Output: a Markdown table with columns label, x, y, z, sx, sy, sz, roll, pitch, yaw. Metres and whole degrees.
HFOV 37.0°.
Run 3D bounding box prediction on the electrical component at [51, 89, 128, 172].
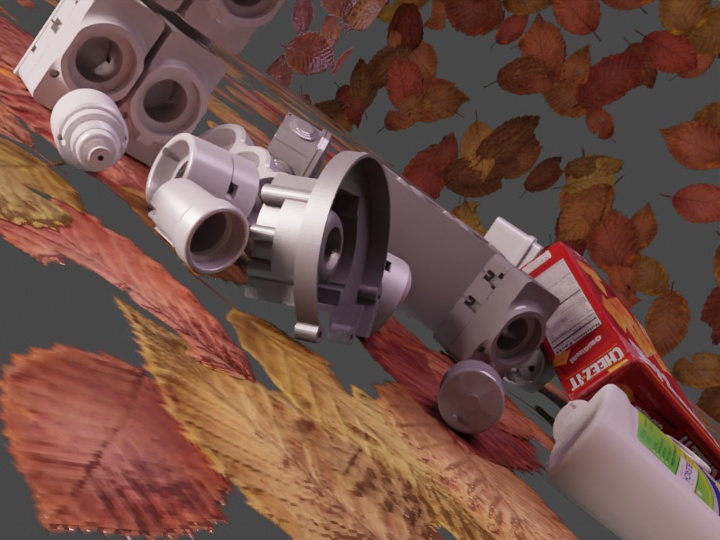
| label | x | y | z | sx | sy | sz | roll | pitch | yaw |
| --- | --- | --- | --- | --- | --- | --- | --- | --- | --- |
| electrical component | -0.150 | -0.074 | 0.601 | 0.040 | 0.040 | 0.078 | 32 | 9 | -30 |

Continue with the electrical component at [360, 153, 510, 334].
| label | x | y | z | sx | sy | sz | roll | pitch | yaw |
| --- | --- | --- | --- | --- | --- | --- | --- | --- | --- |
| electrical component | 0.037 | -0.021 | 0.921 | 0.150 | 0.089 | 0.061 | 35 | 8 | -13 |

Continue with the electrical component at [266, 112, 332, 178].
| label | x | y | z | sx | sy | sz | roll | pitch | yaw |
| --- | --- | --- | --- | --- | --- | --- | --- | --- | --- |
| electrical component | -0.065 | -0.107 | 1.029 | 0.051 | 0.080 | 0.080 | 30 | 9 | -8 |

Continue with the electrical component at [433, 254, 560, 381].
| label | x | y | z | sx | sy | sz | roll | pitch | yaw |
| --- | --- | --- | --- | --- | --- | --- | --- | --- | --- |
| electrical component | 0.114 | 0.043 | 0.878 | 0.050 | 0.089 | 0.055 | 30 | 10 | -41 |

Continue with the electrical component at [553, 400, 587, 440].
| label | x | y | z | sx | sy | sz | roll | pitch | yaw |
| --- | --- | --- | --- | --- | --- | --- | --- | --- | --- |
| electrical component | 0.188 | 0.134 | 0.852 | 0.078 | 0.040 | 0.040 | 33 | 8 | -28 |

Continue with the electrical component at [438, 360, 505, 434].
| label | x | y | z | sx | sy | sz | roll | pitch | yaw |
| --- | --- | --- | --- | --- | --- | --- | --- | --- | --- |
| electrical component | 0.070 | 0.076 | 0.673 | 0.040 | 0.040 | 0.078 | 37 | 8 | 2 |

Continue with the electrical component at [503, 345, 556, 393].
| label | x | y | z | sx | sy | sz | roll | pitch | yaw |
| --- | --- | --- | --- | --- | --- | --- | --- | --- | --- |
| electrical component | 0.141 | 0.073 | 0.990 | 0.079 | 0.043 | 0.077 | 39 | 8 | 19 |

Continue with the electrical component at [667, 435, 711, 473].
| label | x | y | z | sx | sy | sz | roll | pitch | yaw |
| --- | --- | --- | --- | --- | --- | --- | --- | --- | --- |
| electrical component | 0.223 | 0.157 | 0.790 | 0.108 | 0.060 | 0.108 | 36 | 8 | -6 |

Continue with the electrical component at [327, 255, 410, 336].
| label | x | y | z | sx | sy | sz | roll | pitch | yaw |
| --- | --- | --- | --- | --- | --- | --- | --- | --- | --- |
| electrical component | -0.002 | 0.009 | 0.713 | 0.047 | 0.055 | 0.055 | 30 | 9 | -15 |

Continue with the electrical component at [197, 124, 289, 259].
| label | x | y | z | sx | sy | sz | roll | pitch | yaw |
| --- | --- | --- | --- | --- | --- | --- | --- | --- | --- |
| electrical component | -0.067 | -0.040 | 0.724 | 0.138 | 0.052 | 0.073 | 46 | -9 | 51 |

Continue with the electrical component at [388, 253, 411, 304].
| label | x | y | z | sx | sy | sz | roll | pitch | yaw |
| --- | --- | --- | --- | --- | --- | --- | --- | --- | --- |
| electrical component | 0.000 | 0.000 | 0.807 | 0.043 | 0.043 | 0.081 | 42 | 10 | 35 |

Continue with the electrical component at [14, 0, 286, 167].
| label | x | y | z | sx | sy | sz | roll | pitch | yaw |
| --- | --- | --- | --- | --- | --- | --- | --- | --- | --- |
| electrical component | -0.132 | -0.174 | 0.727 | 0.105 | 0.186 | 0.060 | 31 | 10 | -38 |

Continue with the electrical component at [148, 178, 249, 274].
| label | x | y | z | sx | sy | sz | roll | pitch | yaw |
| --- | --- | --- | --- | --- | --- | --- | --- | --- | --- |
| electrical component | -0.089 | -0.025 | 0.585 | 0.046 | 0.040 | 0.040 | 36 | 6 | 41 |

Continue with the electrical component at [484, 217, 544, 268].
| label | x | y | z | sx | sy | sz | roll | pitch | yaw |
| --- | --- | --- | --- | --- | --- | --- | --- | --- | --- |
| electrical component | 0.147 | 0.004 | 1.175 | 0.057 | 0.113 | 0.078 | 35 | 7 | 9 |

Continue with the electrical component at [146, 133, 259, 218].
| label | x | y | z | sx | sy | sz | roll | pitch | yaw |
| --- | --- | --- | --- | --- | --- | --- | --- | --- | --- |
| electrical component | -0.096 | -0.051 | 0.649 | 0.047 | 0.055 | 0.055 | 26 | 12 | -36 |
